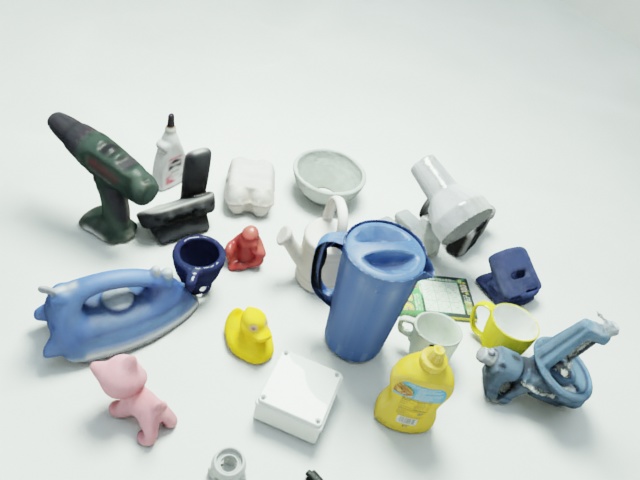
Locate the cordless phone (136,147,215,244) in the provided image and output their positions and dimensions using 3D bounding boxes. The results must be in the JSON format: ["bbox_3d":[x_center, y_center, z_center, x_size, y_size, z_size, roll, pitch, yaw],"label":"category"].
[{"bbox_3d":[-0.271,-0.095,1.090,0.148,0.185,0.094,-25,56,-35],"label":"cordless phone"}]

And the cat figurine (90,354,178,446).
[{"bbox_3d":[-0.265,0.215,0.820,0.127,0.118,0.067,32,46,17],"label":"cat figurine"}]

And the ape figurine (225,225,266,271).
[{"bbox_3d":[-0.138,0.010,1.087,0.077,0.092,0.076,23,44,8],"label":"ape figurine"}]

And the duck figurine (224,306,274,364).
[{"bbox_3d":[-0.115,0.145,0.958,0.078,0.086,0.104,-23,55,-33],"label":"duck figurine"}]

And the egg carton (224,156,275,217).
[{"bbox_3d":[-0.150,-0.118,1.233,0.107,0.069,0.150,6,44,-10],"label":"egg carton"}]

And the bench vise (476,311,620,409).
[{"bbox_3d":[0.375,0.203,0.937,0.208,0.220,0.121,-1,45,-17],"label":"bench vise"}]

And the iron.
[{"bbox_3d":[-0.315,0.093,0.915,0.259,0.141,0.118,-14,50,-28],"label":"iron"}]

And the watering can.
[{"bbox_3d":[0.010,0.005,1.058,0.173,0.194,0.100,-16,51,-29],"label":"watering can"}]

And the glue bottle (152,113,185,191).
[{"bbox_3d":[-0.309,-0.186,1.182,0.037,0.173,0.078,32,46,18],"label":"glue bottle"}]

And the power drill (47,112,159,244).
[{"bbox_3d":[-0.396,-0.102,1.045,0.229,0.208,0.076,28,45,13],"label":"power drill"}]

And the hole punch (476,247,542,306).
[{"bbox_3d":[0.394,0.077,1.168,0.109,0.091,0.101,-14,50,-27],"label":"hole punch"}]

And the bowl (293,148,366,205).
[{"bbox_3d":[0.016,-0.129,1.287,0.167,0.075,0.167,8,43,-7],"label":"bowl"}]

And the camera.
[{"bbox_3d":[0.302,-0.057,1.274,0.136,0.101,0.143,34,46,19],"label":"camera"}]

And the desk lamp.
[{"bbox_3d":[0.228,-0.053,1.166,0.118,0.213,0.202,-21,53,-32],"label":"desk lamp"}]

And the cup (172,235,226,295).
[{"bbox_3d":[-0.216,0.062,1.009,0.092,0.095,0.117,10,43,-6],"label":"cup"}]
